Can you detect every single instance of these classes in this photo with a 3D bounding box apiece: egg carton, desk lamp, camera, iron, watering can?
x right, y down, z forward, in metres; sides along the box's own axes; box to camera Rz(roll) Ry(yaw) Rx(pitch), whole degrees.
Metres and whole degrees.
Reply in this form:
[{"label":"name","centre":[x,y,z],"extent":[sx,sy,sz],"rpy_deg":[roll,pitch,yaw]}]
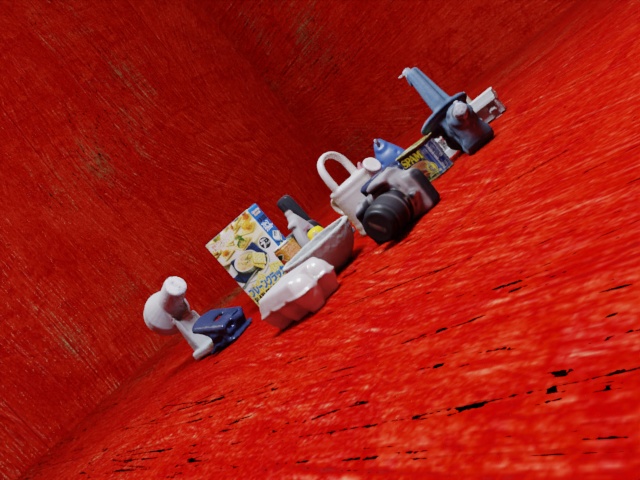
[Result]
[{"label":"egg carton","centre":[-0.038,0.093,0.993],"extent":[0.150,0.069,0.107],"rpy_deg":[-35,7,43]},{"label":"desk lamp","centre":[-0.346,0.200,1.488],"extent":[0.203,0.213,0.118],"rpy_deg":[-34,8,48]},{"label":"camera","centre":[0.111,-0.054,0.987],"extent":[0.143,0.101,0.137],"rpy_deg":[-35,7,43]},{"label":"iron","centre":[0.202,-0.240,1.658],"extent":[0.118,0.141,0.258],"rpy_deg":[-39,5,11]},{"label":"watering can","centre":[0.075,-0.116,1.238],"extent":[0.172,0.194,0.101],"rpy_deg":[-37,6,29]}]

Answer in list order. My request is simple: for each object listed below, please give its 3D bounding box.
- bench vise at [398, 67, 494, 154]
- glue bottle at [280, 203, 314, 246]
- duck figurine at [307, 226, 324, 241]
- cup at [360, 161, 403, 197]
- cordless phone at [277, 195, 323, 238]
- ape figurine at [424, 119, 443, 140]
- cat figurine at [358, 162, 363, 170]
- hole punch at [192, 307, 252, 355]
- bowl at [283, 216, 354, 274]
[{"label":"bench vise","centre":[0.261,-0.284,1.180],"extent":[0.121,0.220,0.207],"rpy_deg":[-42,6,-13]},{"label":"glue bottle","centre":[-0.054,-0.033,1.581],"extent":[0.037,0.173,0.078],"rpy_deg":[-36,7,39]},{"label":"duck figurine","centre":[0.012,0.005,1.282],"extent":[0.077,0.086,0.105],"rpy_deg":[-35,8,44]},{"label":"cup","centre":[0.146,-0.096,1.115],"extent":[0.092,0.095,0.117],"rpy_deg":[-43,6,-28]},{"label":"cordless phone","centre":[-0.084,-0.034,1.737],"extent":[0.147,0.185,0.094],"rpy_deg":[-40,6,9]},{"label":"ape figurine","centre":[0.308,-0.280,1.511],"extent":[0.076,0.092,0.078],"rpy_deg":[-35,8,43]},{"label":"cat figurine","centre":[0.139,-0.175,1.696],"extent":[0.067,0.118,0.128],"rpy_deg":[-37,6,29]},{"label":"hole punch","centre":[-0.232,0.199,1.360],"extent":[0.101,0.091,0.109],"rpy_deg":[-37,6,28]},{"label":"bowl","centre":[0.011,0.031,1.128],"extent":[0.167,0.075,0.167],"rpy_deg":[-40,5,5]}]
